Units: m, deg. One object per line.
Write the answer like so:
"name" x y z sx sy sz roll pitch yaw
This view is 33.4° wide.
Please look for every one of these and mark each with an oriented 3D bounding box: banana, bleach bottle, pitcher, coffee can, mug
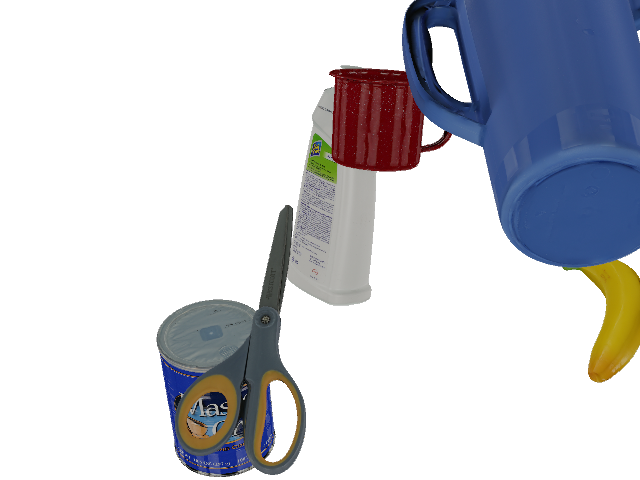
"banana" 0.278 0.066 1.017 0.070 0.037 0.197 -29 23 19
"bleach bottle" 0.023 -0.063 1.166 0.067 0.251 0.103 -7 23 -39
"pitcher" 0.155 -0.102 0.741 0.149 0.243 0.144 -32 -53 29
"coffee can" -0.099 0.143 1.037 0.103 0.140 0.103 -2 34 1
"mug" 0.064 -0.109 0.965 0.117 0.081 0.093 2 15 -6

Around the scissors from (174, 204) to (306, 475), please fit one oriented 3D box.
"scissors" -0.055 0.066 0.734 0.096 0.202 0.016 -10 -32 2
